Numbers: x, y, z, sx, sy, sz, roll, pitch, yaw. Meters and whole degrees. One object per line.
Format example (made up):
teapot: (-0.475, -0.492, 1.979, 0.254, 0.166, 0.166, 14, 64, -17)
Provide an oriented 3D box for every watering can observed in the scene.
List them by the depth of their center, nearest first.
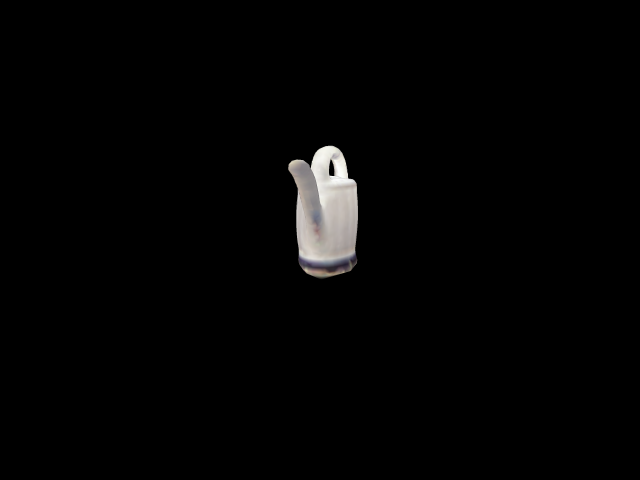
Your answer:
watering can: (0.003, -0.043, 0.850, 0.104, 0.223, 0.350, 2, 9, 14)
